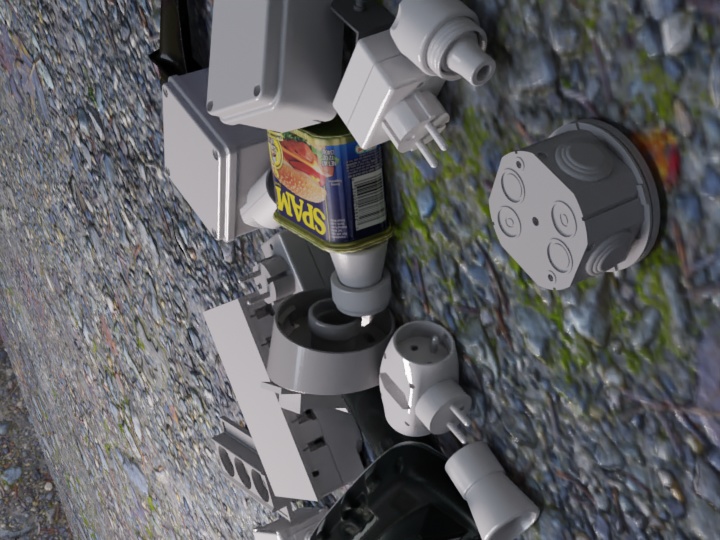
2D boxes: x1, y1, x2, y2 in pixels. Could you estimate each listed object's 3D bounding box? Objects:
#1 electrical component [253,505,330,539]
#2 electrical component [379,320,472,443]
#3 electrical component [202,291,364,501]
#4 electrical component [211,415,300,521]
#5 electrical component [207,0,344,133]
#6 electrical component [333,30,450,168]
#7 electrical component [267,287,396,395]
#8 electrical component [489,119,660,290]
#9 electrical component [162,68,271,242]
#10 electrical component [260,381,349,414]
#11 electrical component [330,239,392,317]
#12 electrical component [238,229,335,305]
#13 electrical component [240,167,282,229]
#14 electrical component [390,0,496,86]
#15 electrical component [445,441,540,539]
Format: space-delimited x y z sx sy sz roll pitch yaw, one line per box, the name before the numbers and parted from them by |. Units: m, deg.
electrical component | -0.058 0.279 1.087 0.096 0.062 0.061 -25 88 64
electrical component | 0.052 0.088 0.756 0.079 0.043 0.077 47 147 37
electrical component | -0.067 0.108 0.976 0.105 0.060 0.186 -19 93 64
electrical component | -0.094 0.193 1.088 0.121 0.063 0.078 15 123 58
electrical component | -0.056 -0.152 0.702 0.078 0.057 0.113 -4 81 53
electrical component | 0.029 -0.097 0.653 0.076 0.047 0.065 57 152 16
electrical component | -0.020 0.057 0.811 0.099 0.099 0.064 40 136 44
electrical component | 0.108 -0.033 0.548 0.080 0.051 0.080 42 144 41
electrical component | -0.121 -0.100 0.922 0.108 0.056 0.108 50 149 32
electrical component | -0.037 0.085 0.893 0.042 0.081 0.063 6 92 61
electrical component | 0.000 0.000 0.784 0.045 0.045 0.055 37 140 47
electrical component | -0.061 0.004 0.866 0.047 0.077 0.065 -27 86 64
electrical component | -0.068 -0.057 0.871 0.043 0.043 0.081 66 154 4
electrical component | 0.050 -0.126 0.597 0.062 0.043 0.043 49 148 32
electrical component | 0.088 0.151 0.740 0.065 0.044 0.044 56 152 33
